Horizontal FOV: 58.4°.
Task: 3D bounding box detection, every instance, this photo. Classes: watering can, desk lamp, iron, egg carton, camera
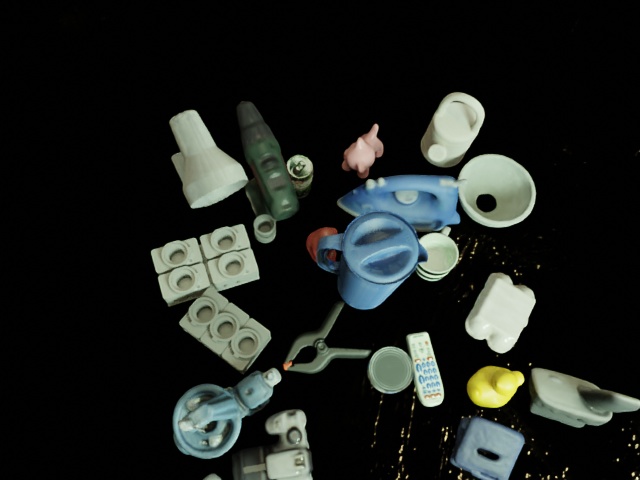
[{"bbox_3d":[0.282,-0.234,1.205,0.101,0.194,0.173,11,69,0],"label":"watering can"},{"bbox_3d":[-0.228,-0.143,1.118,0.118,0.213,0.203,-26,74,-13],"label":"desk lamp"},{"bbox_3d":[0.169,-0.096,1.173,0.258,0.141,0.118,1,70,-4],"label":"iron"},{"bbox_3d":[0.358,0.144,1.138,0.107,0.069,0.150,31,70,7],"label":"egg carton"},{"bbox_3d":[-0.085,0.376,0.999,0.137,0.101,0.143,-7,70,-7],"label":"camera"}]

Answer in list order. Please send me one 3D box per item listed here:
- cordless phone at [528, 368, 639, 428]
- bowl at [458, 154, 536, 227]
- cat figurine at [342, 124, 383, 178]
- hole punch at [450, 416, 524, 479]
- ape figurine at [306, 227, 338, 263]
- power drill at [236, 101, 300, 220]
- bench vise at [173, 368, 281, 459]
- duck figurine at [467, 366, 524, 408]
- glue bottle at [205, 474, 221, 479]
[{"bbox_3d":[0.472,0.279,1.036,0.147,0.185,0.094,13,69,1],"label":"cordless phone"},{"bbox_3d":[0.366,-0.095,1.224,0.167,0.075,0.167,2,70,-4],"label":"bowl"},{"bbox_3d":[0.092,-0.189,1.214,0.067,0.118,0.128,28,70,6],"label":"cat figurine"},{"bbox_3d":[0.302,0.380,1.035,0.108,0.091,0.101,20,69,3],"label":"hole punch"},{"bbox_3d":[0.011,0.004,1.149,0.076,0.092,0.078,36,71,9],"label":"ape figurine"},{"bbox_3d":[-0.108,-0.129,1.126,0.076,0.208,0.229,-22,73,-12],"label":"power drill"},{"bbox_3d":[-0.168,0.274,0.966,0.121,0.220,0.208,37,71,9],"label":"bench vise"},{"bbox_3d":[0.334,0.274,1.080,0.104,0.086,0.077,-15,72,-10],"label":"duck figurine"},{"bbox_3d":[-0.197,0.422,0.934,0.037,0.173,0.078,36,71,9],"label":"glue bottle"}]
